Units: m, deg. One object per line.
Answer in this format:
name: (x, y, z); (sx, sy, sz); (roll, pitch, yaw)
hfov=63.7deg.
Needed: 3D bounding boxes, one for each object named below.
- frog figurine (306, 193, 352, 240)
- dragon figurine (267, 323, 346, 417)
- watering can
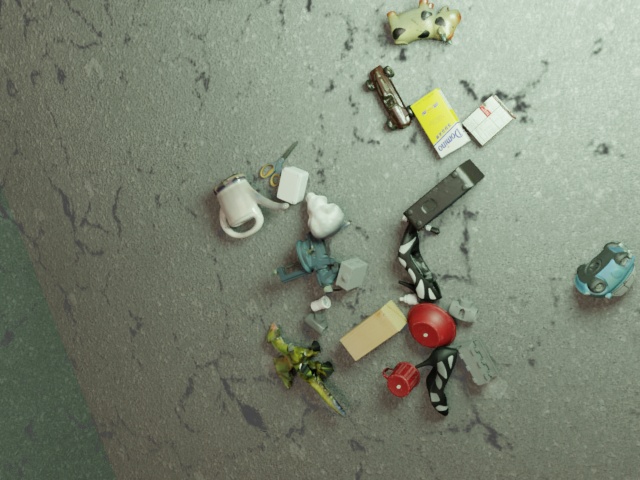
frog figurine: (0.005, -0.085, 1.689); (0.159, 0.125, 0.135); (53, 143, -5)
dragon figurine: (-0.074, 0.489, 1.907); (0.239, 0.123, 0.412); (-37, 80, 50)
watering can: (-0.260, -0.137, 1.835); (0.343, 0.105, 0.225); (-27, 88, 39)
